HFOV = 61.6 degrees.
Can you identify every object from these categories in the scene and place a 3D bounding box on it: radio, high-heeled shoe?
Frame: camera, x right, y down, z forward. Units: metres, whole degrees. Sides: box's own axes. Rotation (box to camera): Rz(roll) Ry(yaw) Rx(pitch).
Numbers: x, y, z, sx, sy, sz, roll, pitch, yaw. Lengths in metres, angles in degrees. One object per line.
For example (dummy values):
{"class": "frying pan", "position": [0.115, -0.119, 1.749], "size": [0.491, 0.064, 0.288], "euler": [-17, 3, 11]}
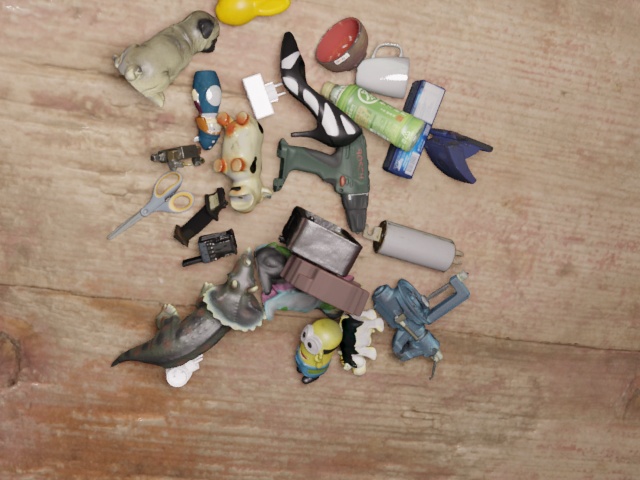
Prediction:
{"class": "radio", "position": [-0.002, -0.003, 1.080], "size": [0.131, 0.230, 0.073], "euler": [27, 94, -9]}
{"class": "high-heeled shoe", "position": [0.001, -0.303, 1.066], "size": [0.145, 0.086, 0.248], "euler": [-6, 87, 4]}

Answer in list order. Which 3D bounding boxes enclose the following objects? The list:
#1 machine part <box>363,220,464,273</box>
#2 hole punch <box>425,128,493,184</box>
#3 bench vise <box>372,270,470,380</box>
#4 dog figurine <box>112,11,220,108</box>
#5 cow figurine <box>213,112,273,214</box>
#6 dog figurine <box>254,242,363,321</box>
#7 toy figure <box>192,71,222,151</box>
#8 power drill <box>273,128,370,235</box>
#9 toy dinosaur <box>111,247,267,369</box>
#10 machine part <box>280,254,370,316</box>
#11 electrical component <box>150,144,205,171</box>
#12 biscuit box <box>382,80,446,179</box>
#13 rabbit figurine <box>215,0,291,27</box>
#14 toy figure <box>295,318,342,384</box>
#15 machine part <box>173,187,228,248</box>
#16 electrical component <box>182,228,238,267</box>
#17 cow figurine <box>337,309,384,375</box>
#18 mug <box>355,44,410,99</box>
{"class": "machine part", "position": [0.209, 0.015, 1.194], "size": [0.243, 0.079, 0.079], "euler": [15, 99, -13]}
{"class": "hole punch", "position": [0.283, -0.181, 1.143], "size": [0.116, 0.142, 0.092], "euler": [19, 102, -24]}
{"class": "bench vise", "position": [0.242, 0.161, 1.197], "size": [0.240, 0.129, 0.223], "euler": [-39, 85, 19]}
{"class": "dog figurine", "position": [-0.275, -0.357, 0.998], "size": [0.190, 0.172, 0.121], "euler": [-41, 115, 8]}
{"class": "cow figurine", "position": [-0.153, -0.150, 1.089], "size": [0.086, 0.127, 0.194], "euler": [0, 85, 27]}
{"class": "dog figurine", "position": [-0.024, 0.086, 1.160], "size": [0.219, 0.108, 0.191], "euler": [-10, 100, -12]}
{"class": "toy figure", "position": [-0.225, -0.258, 1.077], "size": [0.064, 0.058, 0.154], "euler": [-6, 101, -18]}
{"class": "power drill", "position": [0.007, -0.129, 1.130], "size": [0.207, 0.086, 0.231], "euler": [4, 98, -6]}
{"class": "toy dinosaur", "position": [-0.264, 0.187, 1.095], "size": [0.405, 0.192, 0.131], "euler": [-38, 102, -1]}
{"class": "machine part", "position": [0.010, 0.084, 1.029], "size": [0.179, 0.179, 0.056], "euler": [26, 90, -13]}
{"class": "electrical component", "position": [-0.278, -0.164, 1.074], "size": [0.078, 0.102, 0.045], "euler": [-9, 100, 18]}
{"class": "biscuit box", "position": [0.198, -0.234, 1.149], "size": [0.059, 0.063, 0.202], "euler": [19, 98, -13]}
{"class": "rabbit figurine", "position": [-0.135, -0.492, 1.034], "size": [0.162, 0.122, 0.173], "euler": [20, 111, -22]}
{"class": "toy figure", "position": [-0.006, 0.241, 1.179], "size": [0.089, 0.082, 0.180], "euler": [-35, 151, -37]}
{"class": "machine part", "position": [-0.245, -0.048, 1.115], "size": [0.139, 0.084, 0.039], "euler": [-42, 130, 10]}
{"class": "electrical component", "position": [-0.234, 0.017, 1.126], "size": [0.119, 0.075, 0.047], "euler": [-13, 104, -4]}
{"class": "cow figurine", "position": [0.077, 0.236, 1.206], "size": [0.098, 0.068, 0.167], "euler": [1, 116, -21]}
{"class": "mug", "position": [0.127, -0.349, 1.107], "size": [0.107, 0.081, 0.109], "euler": [4, 99, 0]}
